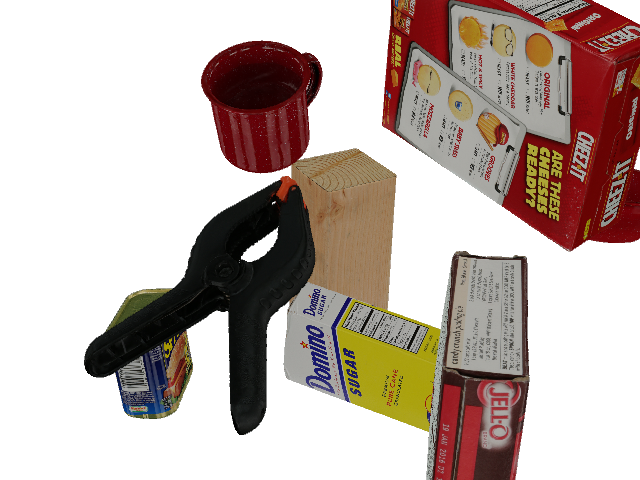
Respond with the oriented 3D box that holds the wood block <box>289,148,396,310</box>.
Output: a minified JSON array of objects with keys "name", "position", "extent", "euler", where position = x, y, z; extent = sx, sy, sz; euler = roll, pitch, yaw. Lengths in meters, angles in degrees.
[{"name":"wood block","position":[0.022,0.011,1.229],"extent":[0.090,0.206,0.090],"euler":[-14,31,-26]}]

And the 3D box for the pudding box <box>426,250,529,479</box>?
[{"name":"pudding box","position":[0.070,0.068,0.471],"extent":[0.039,0.090,0.113],"euler":[6,26,5]}]

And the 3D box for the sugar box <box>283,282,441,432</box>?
[{"name":"sugar box","position":[0.057,0.104,0.892],"extent":[0.176,0.093,0.048],"euler":[16,46,13]}]

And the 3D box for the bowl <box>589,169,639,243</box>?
[{"name":"bowl","position":[0.292,-0.038,1.111],"extent":[0.162,0.055,0.162],"euler":[5,19,-2]}]

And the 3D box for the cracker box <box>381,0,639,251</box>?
[{"name":"cracker box","position":[0.145,-0.118,0.818],"extent":[0.072,0.164,0.214],"euler":[-27,48,-30]}]

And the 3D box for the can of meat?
[{"name":"can of meat","position":[-0.156,0.105,0.994],"extent":[0.057,0.084,0.102],"euler":[-3,25,9]}]

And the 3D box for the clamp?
[{"name":"clamp","position":[-0.047,0.036,0.636],"extent":[0.120,0.171,0.039],"euler":[28,-24,25]}]

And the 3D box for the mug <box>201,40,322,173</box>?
[{"name":"mug","position":[-0.044,-0.120,0.936],"extent":[0.093,0.081,0.117],"euler":[35,61,29]}]
